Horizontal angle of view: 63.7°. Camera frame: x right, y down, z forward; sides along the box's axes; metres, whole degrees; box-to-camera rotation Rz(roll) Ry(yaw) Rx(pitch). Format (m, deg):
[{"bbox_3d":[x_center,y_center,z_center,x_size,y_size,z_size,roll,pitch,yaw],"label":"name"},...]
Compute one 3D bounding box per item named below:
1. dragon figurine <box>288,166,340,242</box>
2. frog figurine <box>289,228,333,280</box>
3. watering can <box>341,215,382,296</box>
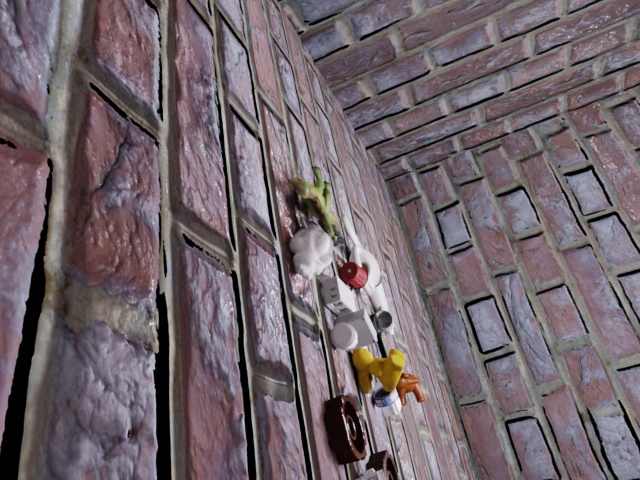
[{"bbox_3d":[0.005,-0.087,1.732,0.402,0.121,0.249,53,17,-41],"label":"dragon figurine"},{"bbox_3d":[-0.032,0.037,1.510,0.137,0.120,0.162,36,26,3],"label":"frog figurine"},{"bbox_3d":[0.174,0.073,2.167,0.222,0.103,0.353,38,35,-64],"label":"watering can"}]
